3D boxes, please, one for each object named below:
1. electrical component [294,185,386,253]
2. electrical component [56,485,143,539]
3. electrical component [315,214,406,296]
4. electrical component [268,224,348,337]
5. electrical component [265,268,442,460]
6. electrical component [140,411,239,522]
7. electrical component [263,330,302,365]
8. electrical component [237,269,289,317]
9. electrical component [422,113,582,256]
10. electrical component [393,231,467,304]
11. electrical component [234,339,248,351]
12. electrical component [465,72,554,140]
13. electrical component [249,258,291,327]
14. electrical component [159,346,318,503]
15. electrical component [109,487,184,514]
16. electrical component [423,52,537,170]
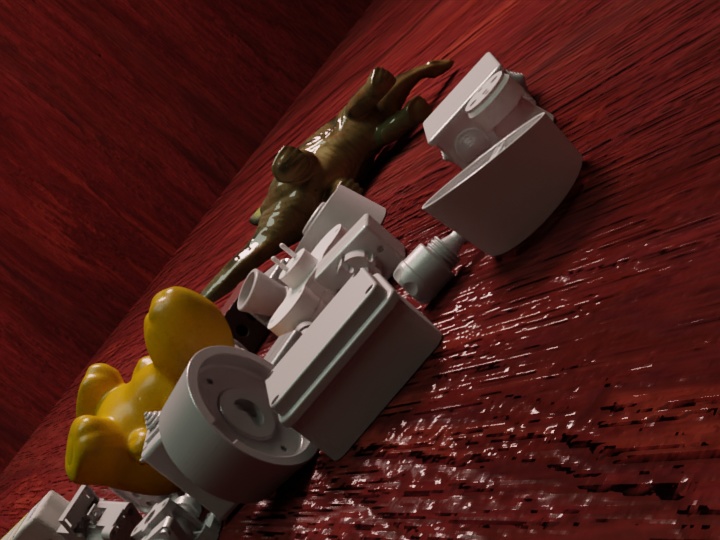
[{"bbox_3d":[-0.023,-0.037,1.112,0.099,0.064,0.099,-56,0,0],"label":"electrical component"},{"bbox_3d":[-0.224,0.230,0.952,0.064,0.081,0.042,-5,39,31],"label":"electrical component"},{"bbox_3d":[0.000,0.000,0.900,0.065,0.047,0.076,-46,12,15],"label":"electrical component"},{"bbox_3d":[-0.050,0.005,1.003,0.052,0.074,0.138,-37,18,46],"label":"electrical component"},{"bbox_3d":[-0.007,0.060,0.723,0.113,0.057,0.078,-50,13,2],"label":"electrical component"},{"bbox_3d":[-0.120,0.132,0.820,0.061,0.096,0.061,-48,12,5],"label":"electrical component"},{"bbox_3d":[-0.049,0.084,0.824,0.065,0.047,0.077,-55,13,-23],"label":"electrical component"},{"bbox_3d":[-0.082,0.031,1.059,0.044,0.065,0.044,-53,24,35],"label":"electrical component"},{"bbox_3d":[0.094,-0.059,0.704,0.099,0.064,0.099,-47,12,14],"label":"electrical component"},{"bbox_3d":[0.054,-0.007,0.761,0.061,0.035,0.035,-46,12,3],"label":"electrical component"},{"bbox_3d":[-0.132,0.102,0.996,0.080,0.080,0.051,-51,17,-7],"label":"electrical component"},{"bbox_3d":[0.115,-0.120,0.831,0.045,0.055,0.045,-47,12,14],"label":"electrical component"},{"bbox_3d":[-0.079,0.014,1.142,0.066,0.047,0.076,-35,19,50],"label":"electrical component"},{"bbox_3d":[-0.089,0.113,0.752,0.060,0.108,0.108,-51,11,25],"label":"electrical component"},{"bbox_3d":[-0.186,0.183,1.003,0.095,0.054,0.059,-35,19,51],"label":"electrical component"},{"bbox_3d":[0.104,-0.136,0.935,0.099,0.048,0.099,-47,12,14],"label":"electrical component"}]
